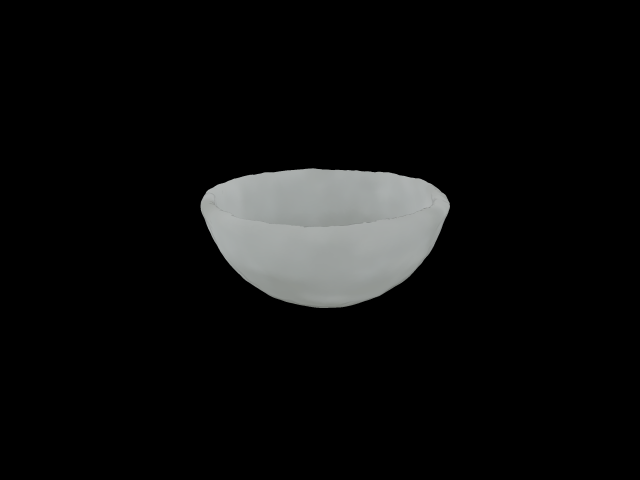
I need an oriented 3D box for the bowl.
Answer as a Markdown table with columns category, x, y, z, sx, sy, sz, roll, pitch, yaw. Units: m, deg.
| category | x | y | z | sx | sy | sz | roll | pitch | yaw |
| --- | --- | --- | --- | --- | --- | --- | --- | --- | --- |
| bowl | 0.004 | 0.001 | 0.400 | 0.167 | 0.075 | 0.167 | 0 | 19 | 0 |
